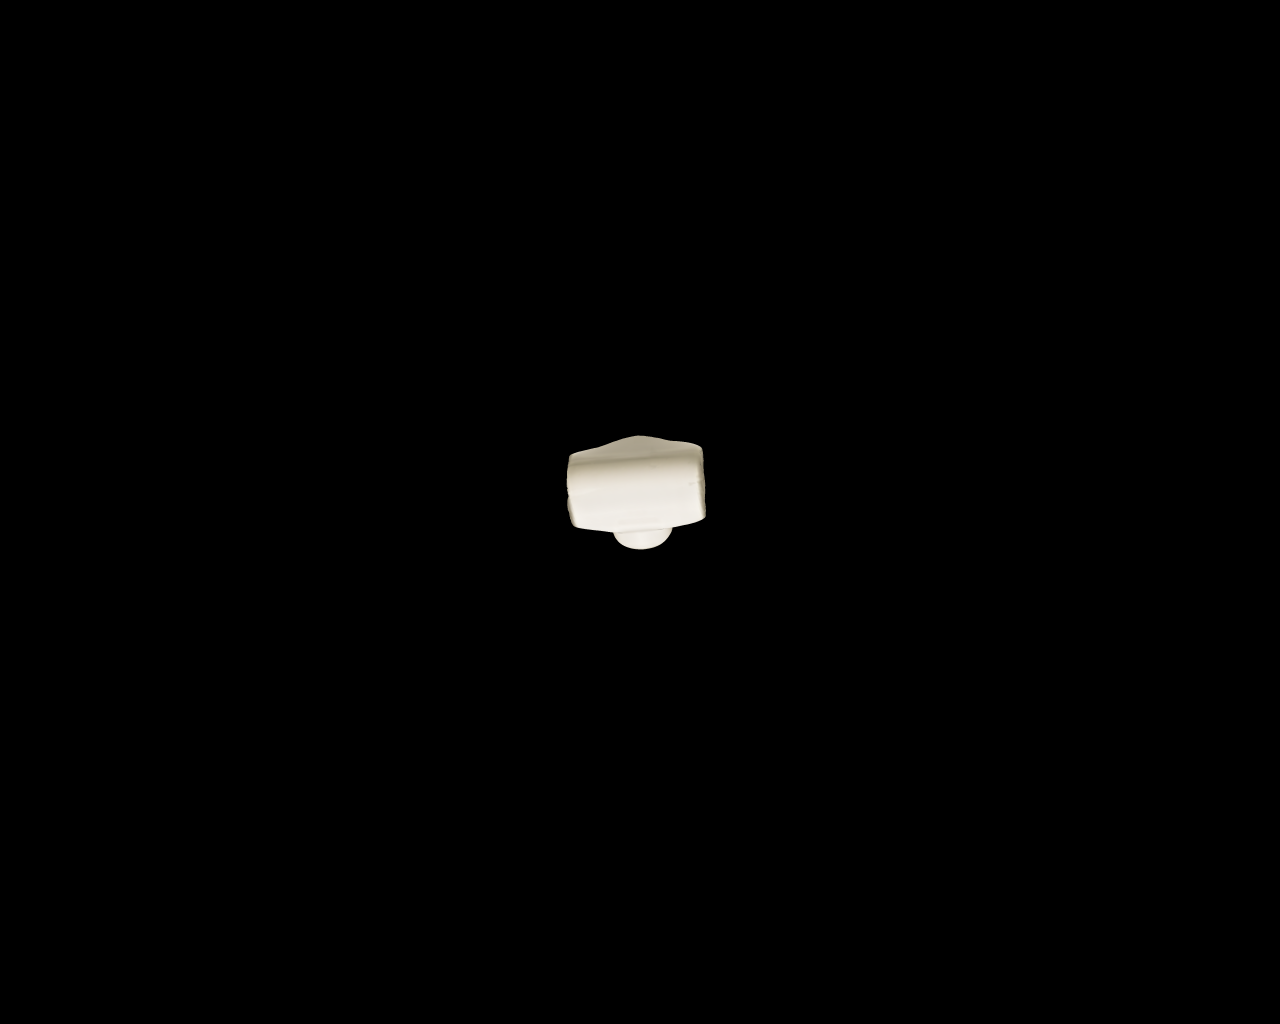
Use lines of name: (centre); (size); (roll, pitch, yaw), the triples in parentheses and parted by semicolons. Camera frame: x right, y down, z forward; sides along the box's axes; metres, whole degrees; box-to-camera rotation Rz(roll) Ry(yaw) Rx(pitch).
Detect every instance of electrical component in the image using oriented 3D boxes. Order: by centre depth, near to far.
electrical component: (0.001, -0.003, 0.650); (0.077, 0.079, 0.043); (-4, 44, 4)
